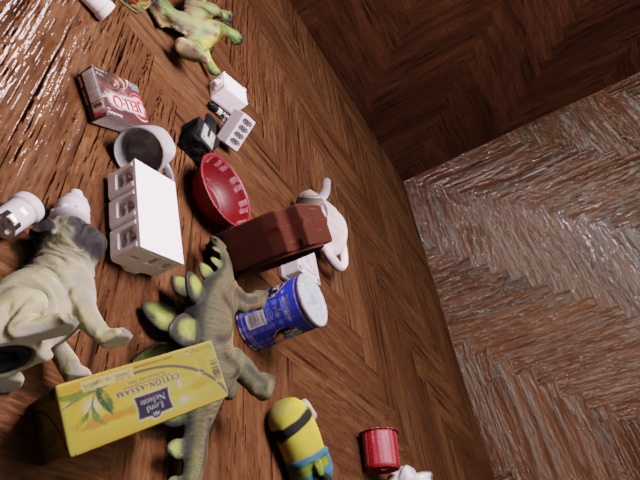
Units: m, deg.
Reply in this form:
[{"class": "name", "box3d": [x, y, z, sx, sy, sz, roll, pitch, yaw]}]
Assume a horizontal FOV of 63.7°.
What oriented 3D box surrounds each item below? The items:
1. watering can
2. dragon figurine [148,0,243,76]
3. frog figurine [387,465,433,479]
[{"class": "watering can", "box3d": [0.005, -0.075, 1.489, 0.221, 0.103, 0.355, 38, 33, -52]}, {"class": "dragon figurine", "box3d": [-0.322, -0.546, 1.233, 0.241, 0.121, 0.418, 19, 40, -55]}, {"class": "frog figurine", "box3d": [0.181, 0.576, 1.139, 0.124, 0.137, 0.158, 24, 3, 38]}]
